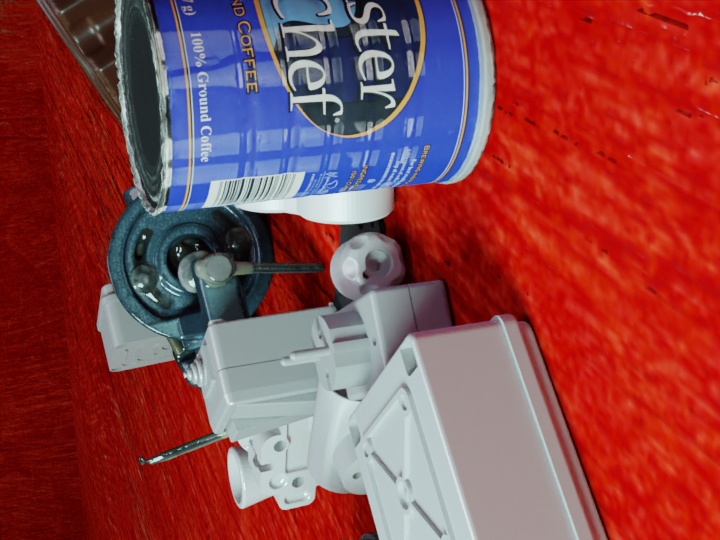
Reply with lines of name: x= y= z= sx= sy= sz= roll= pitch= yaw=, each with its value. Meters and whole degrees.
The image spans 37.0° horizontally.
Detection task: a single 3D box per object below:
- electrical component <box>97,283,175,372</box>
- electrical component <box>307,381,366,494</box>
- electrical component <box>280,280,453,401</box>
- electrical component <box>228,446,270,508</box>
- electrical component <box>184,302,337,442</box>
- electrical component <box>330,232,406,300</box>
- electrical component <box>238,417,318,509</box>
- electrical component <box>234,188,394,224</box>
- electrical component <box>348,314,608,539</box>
electrical component: x=-0.173 y=0.042 z=0.956 sx=0.078 sy=0.113 sz=0.057 roll=124 pitch=132 yaw=-61
electrical component: x=0.002 y=0.096 z=0.595 sx=0.079 sy=0.044 sz=0.077 roll=-118 pitch=28 yaw=-44
electrical component: x=0.000 y=0.038 z=0.531 sx=0.066 sy=0.077 sz=0.047 roll=144 pitch=117 yaw=-68
electrical component: x=-0.064 y=0.145 z=0.778 sx=0.045 sy=0.055 sz=0.045 roll=172 pitch=90 yaw=-70
electrical component: x=-0.058 y=0.065 z=0.657 sx=0.061 sy=0.096 sz=0.061 roll=122 pitch=136 yaw=-60
electrical component: x=0.000 y=0.000 z=0.577 sx=0.061 sy=0.035 sz=0.035 roll=160 pitch=102 yaw=-70
electrical component: x=-0.051 y=0.113 z=0.730 sx=0.057 sy=0.058 sz=0.078 roll=-132 pitch=39 yaw=-53
electrical component: x=-0.045 y=-0.072 z=0.573 sx=0.138 sy=0.052 sz=0.073 roll=11 pitch=112 yaw=31
electrical component: x=0.044 y=0.091 z=0.457 sx=0.108 sy=0.056 sz=0.108 roll=118 pitch=140 yaw=-58
